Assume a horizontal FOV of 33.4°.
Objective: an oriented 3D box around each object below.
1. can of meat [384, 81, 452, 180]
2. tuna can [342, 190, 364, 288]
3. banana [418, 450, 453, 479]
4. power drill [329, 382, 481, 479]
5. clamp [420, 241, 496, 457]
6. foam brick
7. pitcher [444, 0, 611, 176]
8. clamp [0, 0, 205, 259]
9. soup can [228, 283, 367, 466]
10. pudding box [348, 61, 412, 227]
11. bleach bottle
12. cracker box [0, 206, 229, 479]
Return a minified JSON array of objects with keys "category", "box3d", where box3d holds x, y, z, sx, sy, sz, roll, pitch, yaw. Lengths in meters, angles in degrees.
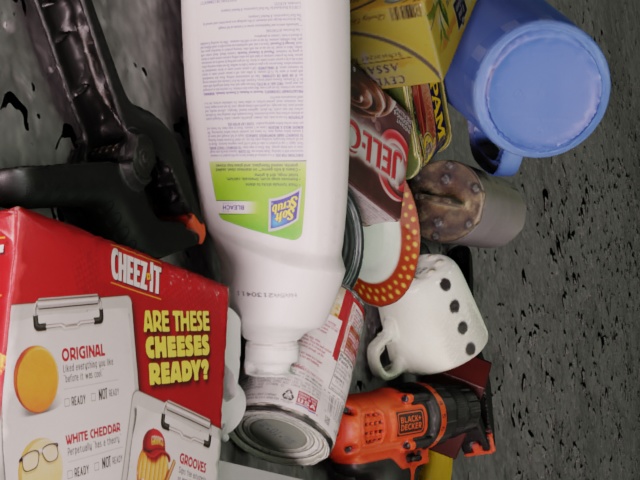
[{"category":"can of meat","box3d":[0.066,-0.107,0.887,0.083,0.058,0.102,-45,128,-57]},{"category":"tuna can","box3d":[-0.005,0.001,0.718,0.086,0.034,0.086,3,87,-57]},{"category":"banana","box3d":[0.085,0.212,0.910,0.197,0.037,0.069,-38,122,-62]},{"category":"power drill","box3d":[0.066,0.201,0.802,0.184,0.057,0.187,3,82,-48]},{"category":"clamp","box3d":[0.125,0.096,0.998,0.164,0.036,0.210,18,61,-63]},{"category":"foam brick","box3d":[0.108,0.138,0.916,0.051,0.053,0.078,-52,161,-64]},{"category":"pitcher","box3d":[0.165,-0.141,0.925,0.149,0.145,0.243,46,12,-16]},{"category":"clamp","box3d":[-0.101,-0.049,0.513,0.171,0.039,0.120,47,49,-65]},{"category":"soup can","box3d":[-0.014,0.079,0.661,0.068,0.069,0.102,62,34,-43]},{"category":"pudding box","box3d":[0.021,-0.073,0.770,0.113,0.039,0.090,33,55,-43]},{"category":"bleach bottle","box3d":[-0.034,-0.049,0.607,0.068,0.103,0.251,0,91,-68]},{"category":"cracker box","box3d":[-0.108,0.110,0.436,0.164,0.072,0.213,30,59,-64]}]
